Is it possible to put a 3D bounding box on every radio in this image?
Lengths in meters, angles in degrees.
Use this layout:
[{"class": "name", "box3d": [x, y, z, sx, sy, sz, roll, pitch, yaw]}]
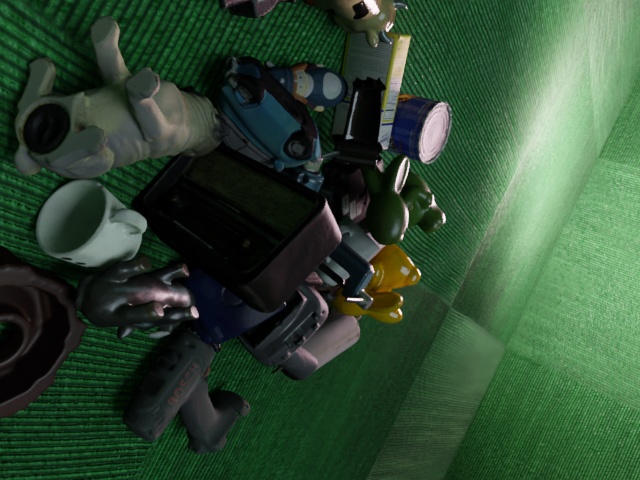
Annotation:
[{"class": "radio", "box3d": [-0.101, -0.024, 0.616, 0.131, 0.230, 0.073, -49, 143, -16]}]

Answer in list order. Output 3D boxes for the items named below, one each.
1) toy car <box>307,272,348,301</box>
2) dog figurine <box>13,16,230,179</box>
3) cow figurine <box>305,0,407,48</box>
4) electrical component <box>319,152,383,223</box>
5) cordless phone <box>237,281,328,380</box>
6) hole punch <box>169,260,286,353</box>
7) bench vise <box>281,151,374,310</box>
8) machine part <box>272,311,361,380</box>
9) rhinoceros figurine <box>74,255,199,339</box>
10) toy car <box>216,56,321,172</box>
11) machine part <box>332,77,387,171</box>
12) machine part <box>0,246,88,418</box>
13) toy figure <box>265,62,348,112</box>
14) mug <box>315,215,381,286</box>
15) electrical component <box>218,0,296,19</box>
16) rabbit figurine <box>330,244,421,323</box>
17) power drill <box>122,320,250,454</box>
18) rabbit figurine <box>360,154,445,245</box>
[{"class": "toy car", "box3d": [-0.011, 0.066, 0.958, 0.202, 0.053, 0.089, 7, 108, -57]}, {"class": "dog figurine", "box3d": [-0.196, -0.107, 0.561, 0.172, 0.121, 0.190, -29, 163, 5]}, {"class": "cow figurine", "box3d": [0.046, -0.327, 0.708, 0.085, 0.127, 0.195, -65, 173, 5]}, {"class": "electrical component", "box3d": [0.052, -0.089, 0.940, 0.134, 0.058, 0.114, -34, 134, -38]}, {"class": "cordless phone", "box3d": [-0.035, 0.157, 0.891, 0.146, 0.089, 0.184, -44, 128, -2]}, {"class": "hole punch", "box3d": [-0.122, 0.071, 0.732, 0.116, 0.092, 0.142, -33, 106, -42]}, {"class": "bench vise", "box3d": [-0.008, -0.002, 0.767, 0.129, 0.241, 0.223, -1, 127, -59]}, {"class": "machine part", "box3d": [-0.001, 0.200, 1.034, 0.243, 0.079, 0.079, -24, 129, -46]}, {"class": "rhinoceros figurine", "box3d": [-0.202, 0.076, 0.620, 0.112, 0.073, 0.190, -23, 167, 4]}, {"class": "toy car", "box3d": [-0.077, -0.145, 0.679, 0.103, 0.109, 0.161, -37, 126, 21]}, {"class": "machine part", "box3d": [0.062, -0.174, 0.806, 0.039, 0.084, 0.138, -63, 167, -58]}, {"class": "machine part", "box3d": [-0.327, 0.095, 0.533, 0.179, 0.056, 0.179, -34, 137, -39]}, {"class": "toy figure", "box3d": [-0.021, -0.219, 0.758, 0.154, 0.058, 0.064, -13, 77, -50]}, {"class": "mug", "box3d": [0.034, 0.022, 0.880, 0.107, 0.081, 0.109, -48, 158, 5]}, {"class": "electrical component", "box3d": [-0.084, -0.298, 0.624, 0.119, 0.048, 0.074, -41, 139, -32]}, {"class": "rabbit figurine", "box3d": [0.104, 0.094, 1.069, 0.173, 0.162, 0.121, -35, 152, -14]}, {"class": "power drill", "box3d": [-0.172, 0.211, 0.801, 0.232, 0.086, 0.207, -53, 150, -32]}, {"class": "rabbit figurine", "box3d": [0.127, -0.059, 0.875, 0.170, 0.121, 0.159, -43, 122, -62]}]
